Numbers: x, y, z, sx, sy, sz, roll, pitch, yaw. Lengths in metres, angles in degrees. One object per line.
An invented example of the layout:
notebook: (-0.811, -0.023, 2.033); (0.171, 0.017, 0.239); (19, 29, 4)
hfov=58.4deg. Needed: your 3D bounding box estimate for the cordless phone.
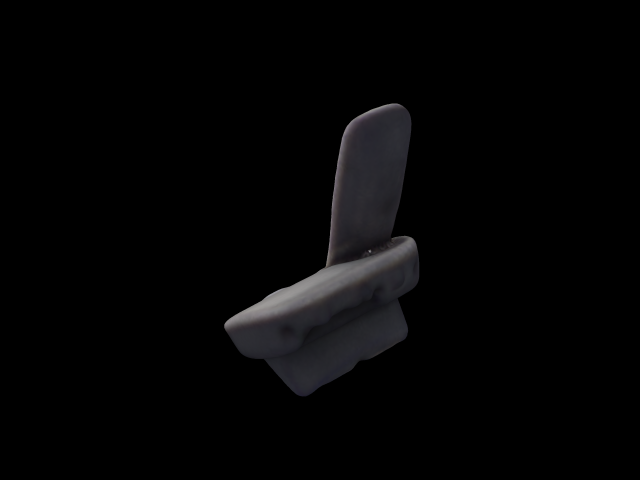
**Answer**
cordless phone: (0.004, 0.001, 0.400); (0.148, 0.185, 0.093); (-27, 43, -33)
